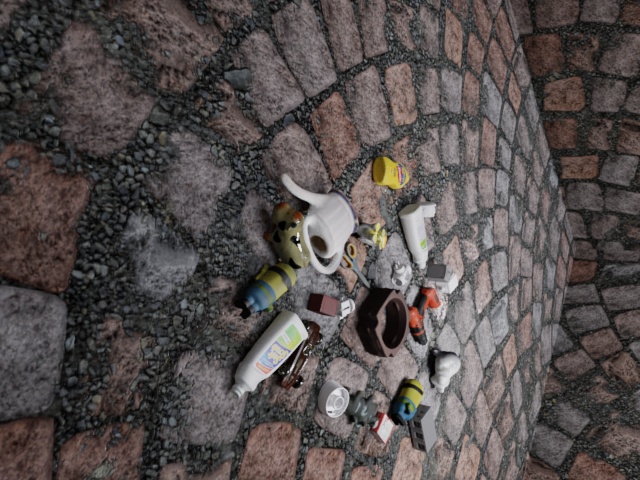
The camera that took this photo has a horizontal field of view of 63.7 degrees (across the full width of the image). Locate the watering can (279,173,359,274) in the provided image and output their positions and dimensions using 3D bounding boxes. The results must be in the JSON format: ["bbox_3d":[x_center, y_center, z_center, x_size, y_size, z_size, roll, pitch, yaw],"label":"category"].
[{"bbox_3d":[0.004,-0.074,1.468,0.228,0.104,0.342,-45,124,-42],"label":"watering can"}]

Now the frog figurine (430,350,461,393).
[{"bbox_3d":[0.504,0.531,2.074,0.135,0.122,0.162,50,39,-62],"label":"frog figurine"}]
